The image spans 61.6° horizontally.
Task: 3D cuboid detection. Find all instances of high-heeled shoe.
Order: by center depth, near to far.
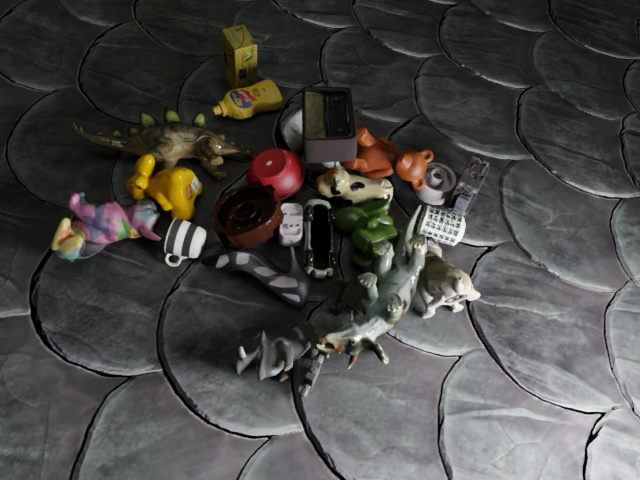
[{"bbox_3d":[-0.145,0.091,1.223,0.249,0.086,0.145,-6,90,12],"label":"high-heeled shoe"}]

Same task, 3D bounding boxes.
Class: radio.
[{"bbox_3d":[0.021,-0.288,1.328,0.131,0.073,0.230,-1,49,-2],"label":"radio"}]

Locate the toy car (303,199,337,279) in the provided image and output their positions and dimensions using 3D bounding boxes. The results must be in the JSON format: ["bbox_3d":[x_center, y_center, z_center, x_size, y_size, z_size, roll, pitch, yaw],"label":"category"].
[{"bbox_3d":[-0.003,-0.004,1.275,0.073,0.056,0.202,7,66,-17],"label":"toy car"}]

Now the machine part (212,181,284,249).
[{"bbox_3d":[-0.169,-0.059,1.265,0.179,0.056,0.179,-12,48,13],"label":"machine part"}]

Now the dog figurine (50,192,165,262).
[{"bbox_3d":[-0.468,-0.018,1.218,0.219,0.108,0.191,20,86,-11],"label":"dog figurine"}]

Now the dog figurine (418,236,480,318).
[{"bbox_3d":[0.264,0.059,1.209,0.121,0.172,0.190,-5,65,-21],"label":"dog figurine"}]

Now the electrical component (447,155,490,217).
[{"bbox_3d":[0.374,-0.128,1.365,0.058,0.114,0.134,25,59,14],"label":"electrical component"}]

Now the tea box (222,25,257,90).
[{"bbox_3d":[-0.224,-0.498,1.506,0.068,0.169,0.098,-22,61,-18],"label":"tea box"}]

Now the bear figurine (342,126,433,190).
[{"bbox_3d":[0.176,-0.203,1.367,0.196,0.132,0.120,20,91,33],"label":"bear figurine"}]

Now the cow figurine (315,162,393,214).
[{"bbox_3d":[0.085,-0.127,1.329,0.195,0.127,0.085,7,55,-4],"label":"cow figurine"}]

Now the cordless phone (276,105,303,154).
[{"bbox_3d":[-0.015,-0.270,1.441,0.184,0.088,0.146,41,62,7],"label":"cordless phone"}]

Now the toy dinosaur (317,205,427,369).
[{"bbox_3d":[0.152,0.111,1.167,0.131,0.192,0.405,24,49,21],"label":"toy dinosaur"}]

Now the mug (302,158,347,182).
[{"bbox_3d":[0.017,-0.197,1.391,0.107,0.081,0.109,12,95,-30],"label":"mug"}]

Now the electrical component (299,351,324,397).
[{"bbox_3d":[-0.016,0.275,1.103,0.021,0.063,0.094,24,60,9],"label":"electrical component"}]

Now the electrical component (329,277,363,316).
[{"bbox_3d":[0.065,0.129,1.218,0.078,0.045,0.102,34,59,-18],"label":"electrical component"}]

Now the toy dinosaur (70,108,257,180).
[{"bbox_3d":[-0.393,-0.245,1.375,0.471,0.105,0.199,1,50,-15],"label":"toy dinosaur"}]

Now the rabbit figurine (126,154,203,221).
[{"bbox_3d":[-0.391,-0.122,1.281,0.173,0.162,0.122,4,68,18],"label":"rabbit figurine"}]

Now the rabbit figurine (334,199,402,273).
[{"bbox_3d":[0.108,-0.034,1.282,0.159,0.121,0.170,-35,53,-17],"label":"rabbit figurine"}]

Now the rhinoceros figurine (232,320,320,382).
[{"bbox_3d":[-0.089,0.229,1.120,0.190,0.073,0.112,-25,65,-19],"label":"rhinoceros figurine"}]
